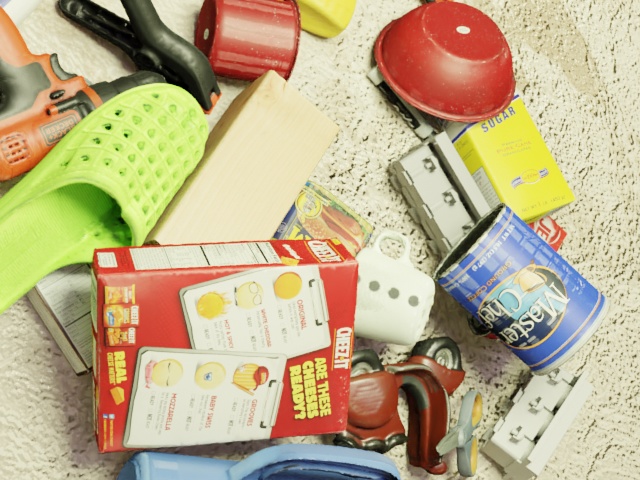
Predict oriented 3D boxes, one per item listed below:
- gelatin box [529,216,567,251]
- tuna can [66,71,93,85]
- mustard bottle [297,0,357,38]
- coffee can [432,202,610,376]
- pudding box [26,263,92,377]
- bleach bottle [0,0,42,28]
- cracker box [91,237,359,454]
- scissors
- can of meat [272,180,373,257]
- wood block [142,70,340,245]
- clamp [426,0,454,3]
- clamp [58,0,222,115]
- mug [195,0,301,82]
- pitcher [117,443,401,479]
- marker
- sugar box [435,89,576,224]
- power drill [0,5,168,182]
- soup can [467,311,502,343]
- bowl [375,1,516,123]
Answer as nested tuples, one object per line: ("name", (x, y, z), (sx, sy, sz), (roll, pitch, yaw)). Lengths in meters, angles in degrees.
("gelatin box", (0.225, 0.003, 1.181), (0.073, 0.030, 0.089), (43, 63, -13))
("tuna can", (-0.233, -0.108, 0.960), (0.086, 0.034, 0.086), (6, 77, -27))
("mustard bottle", (0.012, -0.314, 1.120), (0.096, 0.058, 0.191), (26, 68, -15))
("coffee can", (0.194, 0.048, 1.037), (0.140, 0.103, 0.102), (43, 63, -1))
("pudding box", (-0.201, 0.050, 0.940), (0.089, 0.039, 0.113), (-33, 93, -29))
("bleach bottle", (-0.293, -0.217, 0.937), (0.102, 0.068, 0.250), (33, 68, -18))
("cracker box", (-0.083, 0.085, 0.897), (0.213, 0.072, 0.164), (-3, 112, -16))
("scissors", (0.134, 0.206, 1.030), (0.201, 0.016, 0.096), (-34, 125, -68))
("can of meat", (-0.007, 0.001, 1.044), (0.102, 0.058, 0.084), (38, 61, -17))
("wood block", (-0.081, -0.045, 0.995), (0.090, 0.090, 0.206), (39, 64, -16))
("clamp", (0.098, -0.358, 1.166), (0.164, 0.036, 0.210), (-16, 91, -55))
("clamp", (-0.164, -0.182, 0.990), (0.039, 0.120, 0.171), (-54, 127, -22))
("mug", (-0.073, -0.207, 1.038), (0.081, 0.093, 0.117), (6, 70, -22))
("pitcher", (-0.052, 0.246, 0.921), (0.242, 0.145, 0.149), (15, 74, -21))
("marker", (0.096, -0.138, 1.149), (0.121, 0.020, 0.020), (49, 62, -10))
("sugar box", (0.195, -0.101, 1.159), (0.093, 0.048, 0.176), (-19, 77, -30))
("power drill", (-0.232, -0.163, 0.903), (0.184, 0.057, 0.187), (-30, 104, -32))
("soup can", (0.218, 0.082, 1.138), (0.102, 0.069, 0.068), (19, 71, -24))
("bowl", (0.142, -0.202, 1.131), (0.162, 0.055, 0.162), (9, 52, -12))
